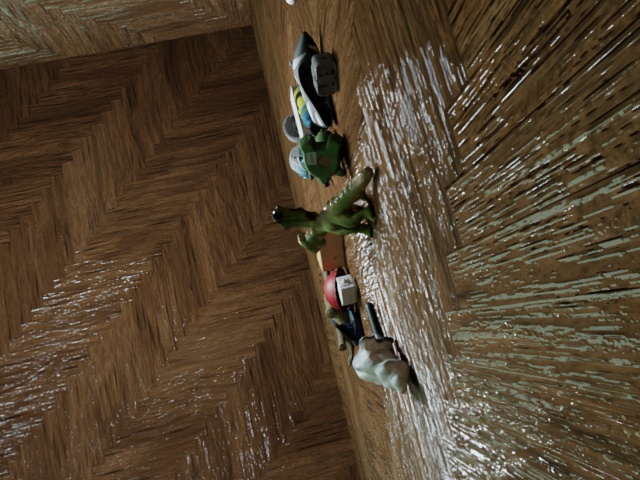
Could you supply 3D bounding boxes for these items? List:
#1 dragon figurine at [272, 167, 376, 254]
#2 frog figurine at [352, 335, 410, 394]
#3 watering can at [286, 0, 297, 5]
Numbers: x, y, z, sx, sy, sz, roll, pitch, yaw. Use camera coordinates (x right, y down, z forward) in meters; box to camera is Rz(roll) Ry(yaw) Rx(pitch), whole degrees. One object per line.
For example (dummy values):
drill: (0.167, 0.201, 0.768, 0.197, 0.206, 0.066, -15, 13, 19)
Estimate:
dragon figurine: (0.004, -0.064, 1.263, 0.402, 0.243, 0.124, 85, 175, -65)
frog figurine: (0.155, 0.315, 1.232, 0.135, 0.122, 0.163, 38, -166, -42)
watering can: (-0.111, -0.802, 1.390, 0.225, 0.104, 0.346, -146, 43, -82)
